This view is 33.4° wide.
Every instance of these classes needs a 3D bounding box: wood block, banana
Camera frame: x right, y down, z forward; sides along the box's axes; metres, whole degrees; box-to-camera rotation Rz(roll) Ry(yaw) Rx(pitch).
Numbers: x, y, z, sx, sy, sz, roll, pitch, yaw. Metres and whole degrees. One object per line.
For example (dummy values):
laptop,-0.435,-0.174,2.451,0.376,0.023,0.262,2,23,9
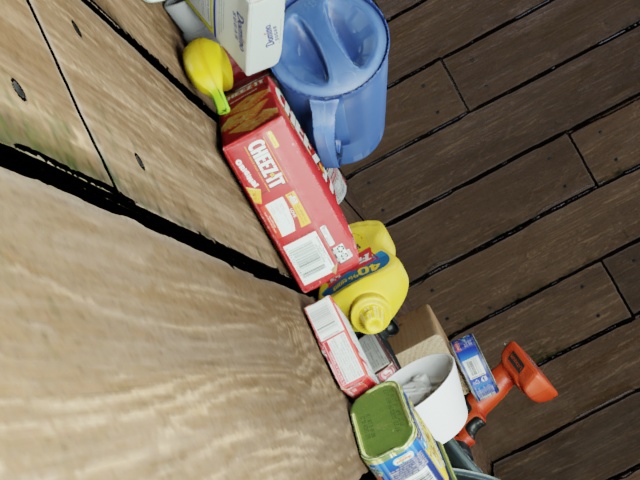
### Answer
wood block,0.138,0.164,1.476,0.090,0.091,0.206,62,6,-6
banana,-0.111,-0.169,1.064,0.198,0.037,0.069,-97,172,-74

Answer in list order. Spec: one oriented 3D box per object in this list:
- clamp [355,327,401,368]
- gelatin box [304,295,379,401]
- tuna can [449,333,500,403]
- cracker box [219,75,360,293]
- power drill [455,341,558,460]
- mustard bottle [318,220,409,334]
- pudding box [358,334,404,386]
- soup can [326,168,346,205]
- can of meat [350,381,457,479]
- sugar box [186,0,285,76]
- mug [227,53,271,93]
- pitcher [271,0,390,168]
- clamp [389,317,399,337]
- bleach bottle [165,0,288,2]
clamp,0.065,0.117,1.260,0.209,0.036,0.164,43,28,-58
gelatin box,0.022,0.103,0.983,0.089,0.030,0.073,64,4,23
tuna can,0.200,0.165,1.381,0.086,0.034,0.086,63,5,-12
cracker box,-0.034,-0.065,1.070,0.164,0.072,0.214,61,4,-19
power drill,0.220,0.234,1.417,0.057,0.188,0.184,46,9,-26
mustard bottle,0.042,0.046,1.109,0.058,0.096,0.191,61,5,-23
pudding box,0.072,0.154,1.125,0.090,0.039,0.113,60,-2,-16
soup can,-0.007,-0.087,1.478,0.068,0.068,0.102,65,5,25
can of meat,0.071,0.182,0.914,0.084,0.057,0.102,57,6,-25
sugar box,-0.097,-0.252,1.041,0.176,0.048,0.093,50,-27,27
mug,-0.093,-0.229,1.272,0.093,0.081,0.117,62,6,-8
pitcher,0.017,-0.167,1.237,0.145,0.149,0.243,44,-8,16
clamp,0.049,0.064,1.415,0.171,0.039,0.120,57,9,0
bleach bottle,-0.046,-0.301,1.169,0.102,0.251,0.068,59,6,-30
